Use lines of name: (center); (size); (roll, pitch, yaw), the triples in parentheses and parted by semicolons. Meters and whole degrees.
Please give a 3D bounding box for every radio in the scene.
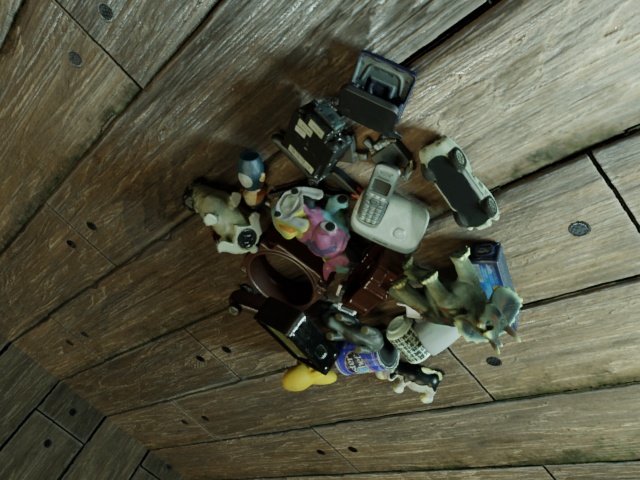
radio: (-0.052, 0.241, 1.333); (0.131, 0.073, 0.229); (18, 155, 43)

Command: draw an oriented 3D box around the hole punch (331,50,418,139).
hole punch: (0.097, -0.248, 0.923); (0.142, 0.092, 0.115); (24, 167, 4)

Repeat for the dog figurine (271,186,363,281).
dog figurine: (-0.002, -0.003, 1.155); (0.192, 0.108, 0.219); (12, 148, 12)

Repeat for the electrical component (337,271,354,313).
electrical component: (0.082, 0.133, 1.250); (0.075, 0.119, 0.047); (19, 136, 8)

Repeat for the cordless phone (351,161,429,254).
cordless phone: (0.147, -0.070, 1.030); (0.147, 0.089, 0.184); (24, 144, 7)

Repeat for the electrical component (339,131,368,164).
electrical component: (0.048, -0.181, 1.041); (0.094, 0.021, 0.063); (15, 135, 27)

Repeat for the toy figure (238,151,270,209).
toy figure: (-0.149, -0.123, 1.184); (0.064, 0.058, 0.154); (50, 154, 39)

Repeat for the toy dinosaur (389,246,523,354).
toy dinosaur: (0.256, 0.124, 1.102); (0.192, 0.131, 0.405); (54, 163, -9)

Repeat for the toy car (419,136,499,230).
toy car: (0.256, -0.098, 0.986); (0.073, 0.056, 0.201); (-25, 116, 35)

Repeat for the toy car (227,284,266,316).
toy car: (-0.152, 0.185, 1.449); (0.202, 0.089, 0.053); (17, 135, 12)

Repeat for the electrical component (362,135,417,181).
electrical component: (0.134, -0.156, 1.004); (0.078, 0.045, 0.102); (-23, 116, 39)

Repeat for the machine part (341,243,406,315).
machine part: (0.115, 0.075, 1.142); (0.056, 0.179, 0.179); (33, 137, -8)

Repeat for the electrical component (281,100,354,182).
electrical component: (-0.004, -0.191, 1.008); (0.115, 0.058, 0.134); (47, 147, 6)

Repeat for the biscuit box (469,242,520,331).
biscuit box: (0.361, 0.097, 1.105); (0.059, 0.063, 0.202); (-4, 127, 32)

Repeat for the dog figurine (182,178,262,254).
dog figurine: (-0.228, -0.053, 1.245); (0.191, 0.121, 0.172); (28, 144, 55)

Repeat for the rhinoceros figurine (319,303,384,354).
rhinoceros figurine: (0.072, 0.212, 1.324); (0.191, 0.112, 0.073); (23, 103, 36)

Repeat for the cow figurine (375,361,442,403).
cow figurine: (0.231, 0.354, 1.414); (0.167, 0.068, 0.098); (20, 131, 6)

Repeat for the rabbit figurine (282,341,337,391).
rabbit figurine: (-0.032, 0.347, 1.475); (0.163, 0.173, 0.121); (9, 130, 27)

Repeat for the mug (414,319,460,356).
mug: (0.287, 0.206, 1.232); (0.107, 0.081, 0.109); (-35, 148, 18)

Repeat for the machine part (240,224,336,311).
machine part: (-0.080, 0.072, 1.306); (0.201, 0.087, 0.201); (38, 135, -8)
